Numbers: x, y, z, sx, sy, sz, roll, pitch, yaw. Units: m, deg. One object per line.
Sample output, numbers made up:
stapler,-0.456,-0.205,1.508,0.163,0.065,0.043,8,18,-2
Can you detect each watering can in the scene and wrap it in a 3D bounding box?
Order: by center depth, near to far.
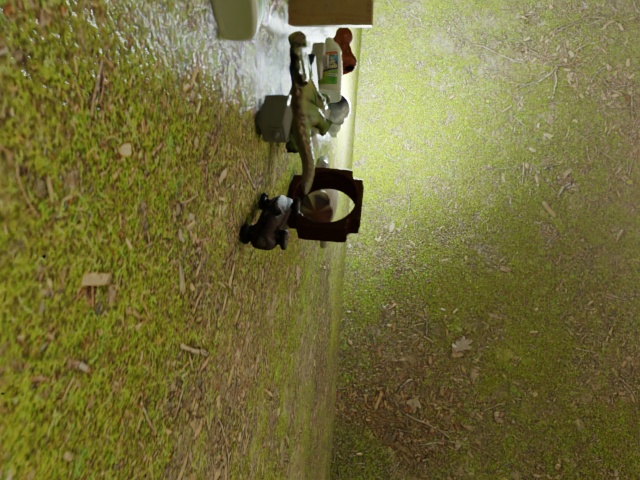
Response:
watering can,0.005,-0.085,1.689,0.229,0.104,0.341,-69,161,-62

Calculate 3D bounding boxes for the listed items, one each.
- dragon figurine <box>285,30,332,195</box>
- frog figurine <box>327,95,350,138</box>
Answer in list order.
dragon figurine,-0.047,-0.326,1.173,0.237,0.122,0.420,73,10,-52
frog figurine,0.063,-0.458,1.931,0.140,0.123,0.156,-112,-173,-61
